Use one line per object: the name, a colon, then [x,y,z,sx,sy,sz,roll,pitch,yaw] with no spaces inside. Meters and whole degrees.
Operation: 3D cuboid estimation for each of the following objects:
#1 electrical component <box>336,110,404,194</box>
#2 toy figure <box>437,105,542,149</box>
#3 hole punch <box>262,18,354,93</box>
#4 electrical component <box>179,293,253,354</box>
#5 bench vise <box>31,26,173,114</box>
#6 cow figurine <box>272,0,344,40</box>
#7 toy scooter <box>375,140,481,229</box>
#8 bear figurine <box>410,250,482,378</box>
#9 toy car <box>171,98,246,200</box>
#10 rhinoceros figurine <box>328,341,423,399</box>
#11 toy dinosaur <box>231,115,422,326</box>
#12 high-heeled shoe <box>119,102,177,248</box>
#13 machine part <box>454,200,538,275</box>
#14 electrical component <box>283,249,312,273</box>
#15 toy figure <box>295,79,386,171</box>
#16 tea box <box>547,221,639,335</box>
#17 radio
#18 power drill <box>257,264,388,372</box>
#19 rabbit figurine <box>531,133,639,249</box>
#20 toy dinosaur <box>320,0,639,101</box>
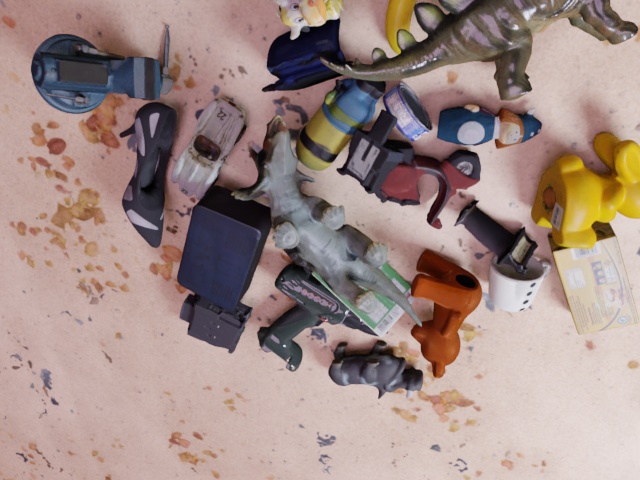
electrical component: [0.083,-0.136,0.810,0.075,0.047,0.119,36,112,27]
toy figure: [0.257,-0.169,0.816,0.155,0.058,0.064,6,156,10]
hole punch: [-0.017,-0.277,0.800,0.142,0.116,0.092,-10,106,18]
electrical component: [-0.216,0.159,1.091,0.134,0.058,0.114,24,132,0]
bench vise: [-0.370,-0.270,0.877,0.241,0.223,0.128,15,119,42]
cow figurine: [-0.026,-0.325,0.742,0.098,0.167,0.068,-14,118,19]
toy scooter: [0.161,-0.086,0.871,0.184,0.075,0.135,9,116,5]
bear figurine: [0.204,0.136,0.954,0.132,0.120,0.195,22,125,6]
toy car: [-0.196,-0.155,0.937,0.073,0.056,0.201,35,119,-5]
rhinoceros figurine: [0.108,0.264,1.065,0.190,0.073,0.112,2,116,14]
toy dinosaur: [0.005,-0.003,0.867,0.131,0.192,0.404,-40,120,-1]
high-heeled shoe: [-0.283,-0.113,0.954,0.145,0.086,0.248,-9,101,31]
machine part: [0.291,-0.009,0.884,0.139,0.084,0.039,36,151,4]
electrical component: [-0.042,0.014,0.980,0.021,0.063,0.094,-35,103,27]
toy figure: [0.026,-0.185,0.838,0.082,0.089,0.180,44,129,-4]
tea box: [0.446,0.062,0.878,0.098,0.068,0.169,-16,113,22]
radio: [-0.179,0.018,0.991,0.131,0.073,0.229,26,130,1]
power drill: [-0.012,0.165,1.043,0.232,0.086,0.207,37,124,-6]
rabbit figurine: [0.424,-0.076,0.805,0.173,0.122,0.162,1,108,-2]
toy dinosaur: [0.239,-0.292,0.707,0.472,0.105,0.198,-26,106,8]
